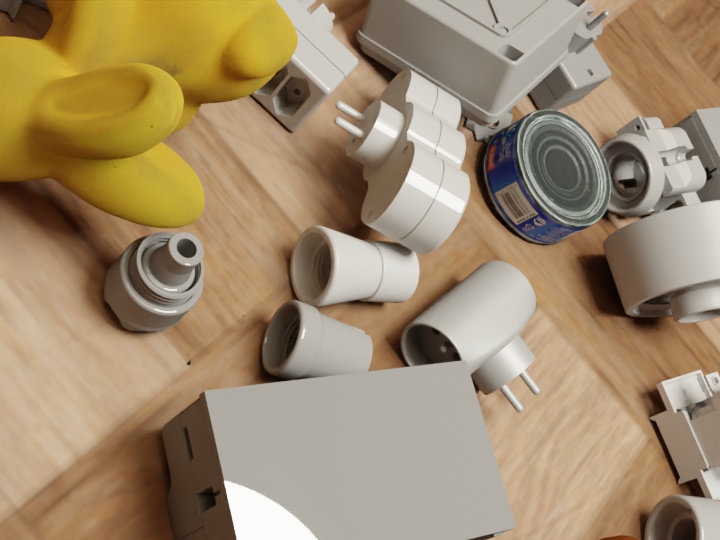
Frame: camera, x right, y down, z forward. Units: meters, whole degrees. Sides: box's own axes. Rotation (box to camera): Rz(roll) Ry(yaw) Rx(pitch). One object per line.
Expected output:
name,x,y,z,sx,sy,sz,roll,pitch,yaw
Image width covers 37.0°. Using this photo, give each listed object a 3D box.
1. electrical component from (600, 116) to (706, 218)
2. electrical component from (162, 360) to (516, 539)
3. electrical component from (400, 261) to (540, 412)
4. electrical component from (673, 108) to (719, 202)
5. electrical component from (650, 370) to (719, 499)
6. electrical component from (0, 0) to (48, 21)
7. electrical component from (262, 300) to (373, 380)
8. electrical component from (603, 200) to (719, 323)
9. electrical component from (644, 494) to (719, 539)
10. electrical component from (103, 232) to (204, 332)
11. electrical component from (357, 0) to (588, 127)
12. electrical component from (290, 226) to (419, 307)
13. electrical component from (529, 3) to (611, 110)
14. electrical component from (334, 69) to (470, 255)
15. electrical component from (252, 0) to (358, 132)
electrical component,0.199,-0.068,0.753,0.057,0.058,0.078,-10,72,-40
electrical component,-0.011,0.102,0.522,0.150,0.062,0.089,-3,68,-34
electrical component,0.074,0.045,0.619,0.077,0.044,0.079,-36,89,-40
electrical component,0.296,-0.072,0.815,0.150,0.062,0.089,-11,73,-37
electrical component,0.227,0.101,0.678,0.042,0.064,0.081,-11,73,-35
electrical component,-0.191,-0.174,0.562,0.081,0.042,0.063,19,55,-25
electrical component,-0.022,0.041,0.562,0.046,0.040,0.040,21,56,-30
electrical component,0.218,0.001,0.700,0.108,0.108,0.060,1,72,-33
electrical component,0.203,0.161,0.637,0.047,0.055,0.055,15,59,-23
electrical component,-0.095,0.002,0.519,0.043,0.062,0.043,15,59,-27
electrical component,0.073,-0.160,0.698,0.109,0.056,0.109,35,49,14
electrical component,0.000,0.000,0.598,0.065,0.044,0.044,5,64,-37
electrical component,0.144,-0.167,0.756,0.047,0.076,0.083,-25,81,-39
electrical component,0.017,-0.073,0.618,0.074,0.052,0.138,28,32,-19
electrical component,-0.041,-0.140,0.639,0.083,0.047,0.075,43,50,-7
